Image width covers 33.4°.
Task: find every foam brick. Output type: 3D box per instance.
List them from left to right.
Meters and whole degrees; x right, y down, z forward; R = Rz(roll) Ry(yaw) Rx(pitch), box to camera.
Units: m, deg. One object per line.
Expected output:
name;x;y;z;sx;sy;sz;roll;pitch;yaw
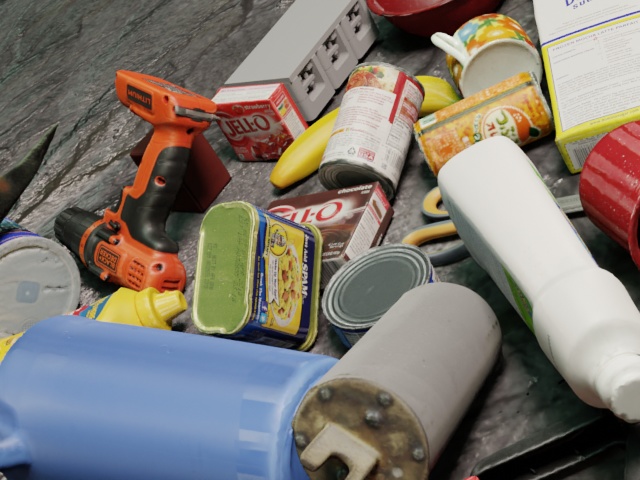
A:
foam brick;-0.135;-0.072;1.032;0.053;0.078;0.051;5;48;42

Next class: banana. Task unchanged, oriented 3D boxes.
banana;0.042;-0.105;0.971;0.198;0.037;0.069;-21;34;15

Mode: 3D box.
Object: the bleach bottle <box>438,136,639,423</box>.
bleach bottle;0.141;0.027;0.635;0.068;0.102;0.251;-31;28;6

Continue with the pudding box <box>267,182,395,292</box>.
pudding box;-0.006;0.001;0.865;0.114;0.039;0.090;-7;40;33

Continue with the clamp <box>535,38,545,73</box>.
clamp;0.240;-0.233;0.981;0.164;0.036;0.210;-29;36;4

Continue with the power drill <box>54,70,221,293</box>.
power drill;-0.169;-0.053;0.963;0.185;0.057;0.188;25;105;41

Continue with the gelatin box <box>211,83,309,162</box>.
gelatin box;-0.058;-0.112;1.027;0.089;0.073;0.030;2;45;41

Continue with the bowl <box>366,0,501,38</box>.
bowl;0.130;-0.253;1.078;0.162;0.055;0.162;-21;34;15

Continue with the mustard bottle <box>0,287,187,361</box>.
mustard bottle;-0.198;0.086;0.888;0.192;0.058;0.096;-23;13;11

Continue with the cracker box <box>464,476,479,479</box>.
cracker box;0.026;0.234;0.500;0.164;0.072;0.213;-23;34;13

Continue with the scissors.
scissors;0.153;-0.032;0.802;0.202;0.016;0.096;-20;35;17

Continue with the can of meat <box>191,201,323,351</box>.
can of meat;-0.046;0.028;0.783;0.058;0.083;0.102;-5;74;34

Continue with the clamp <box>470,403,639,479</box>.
clamp;0.164;0.103;0.594;0.120;0.039;0.171;12;46;42

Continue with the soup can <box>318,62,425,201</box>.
soup can;0.044;-0.089;0.898;0.069;0.068;0.102;-2;60;38

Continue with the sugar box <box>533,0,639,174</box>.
sugar box;0.225;-0.138;0.838;0.093;0.048;0.176;-16;43;20

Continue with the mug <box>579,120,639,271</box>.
mug;0.230;-0.029;0.681;0.117;0.093;0.081;-9;25;-12

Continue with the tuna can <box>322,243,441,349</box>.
tuna can;0.046;0.043;0.772;0.086;0.033;0.086;-21;34;15

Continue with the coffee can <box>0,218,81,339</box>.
coffee can;-0.301;0.033;1.005;0.102;0.102;0.141;-44;35;-20

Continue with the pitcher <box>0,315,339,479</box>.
pitcher;-0.086;0.118;0.709;0.243;0.145;0.149;1;60;35
